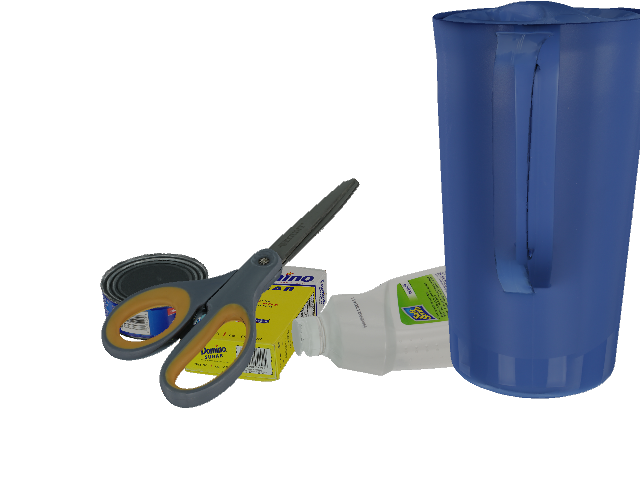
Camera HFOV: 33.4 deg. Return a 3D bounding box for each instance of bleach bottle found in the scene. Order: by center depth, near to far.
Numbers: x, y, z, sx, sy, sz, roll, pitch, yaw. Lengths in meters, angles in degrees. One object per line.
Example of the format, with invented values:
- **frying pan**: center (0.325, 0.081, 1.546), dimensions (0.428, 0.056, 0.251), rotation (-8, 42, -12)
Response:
- **bleach bottle**: center (0.099, 0.058, 0.862), dimensions (0.250, 0.068, 0.103), rotation (-6, 34, -15)

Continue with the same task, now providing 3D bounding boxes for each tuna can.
- **tuna can**: center (-0.132, 0.045, 0.860), dimensions (0.086, 0.034, 0.086), rotation (-1, 28, 1)

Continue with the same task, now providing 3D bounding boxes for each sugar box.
- **sugar box**: center (-0.060, 0.075, 1.054), dimensions (0.093, 0.048, 0.176), rotation (5, 25, 14)

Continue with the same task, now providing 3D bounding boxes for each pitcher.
- **pitcher**: center (0.134, -0.025, 0.671), dimensions (0.149, 0.243, 0.145), rotation (-9, 17, -25)

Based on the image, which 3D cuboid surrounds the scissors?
- **scissors**: center (-0.053, 0.017, 0.624), dimensions (0.096, 0.016, 0.201), rotation (11, 43, 17)
